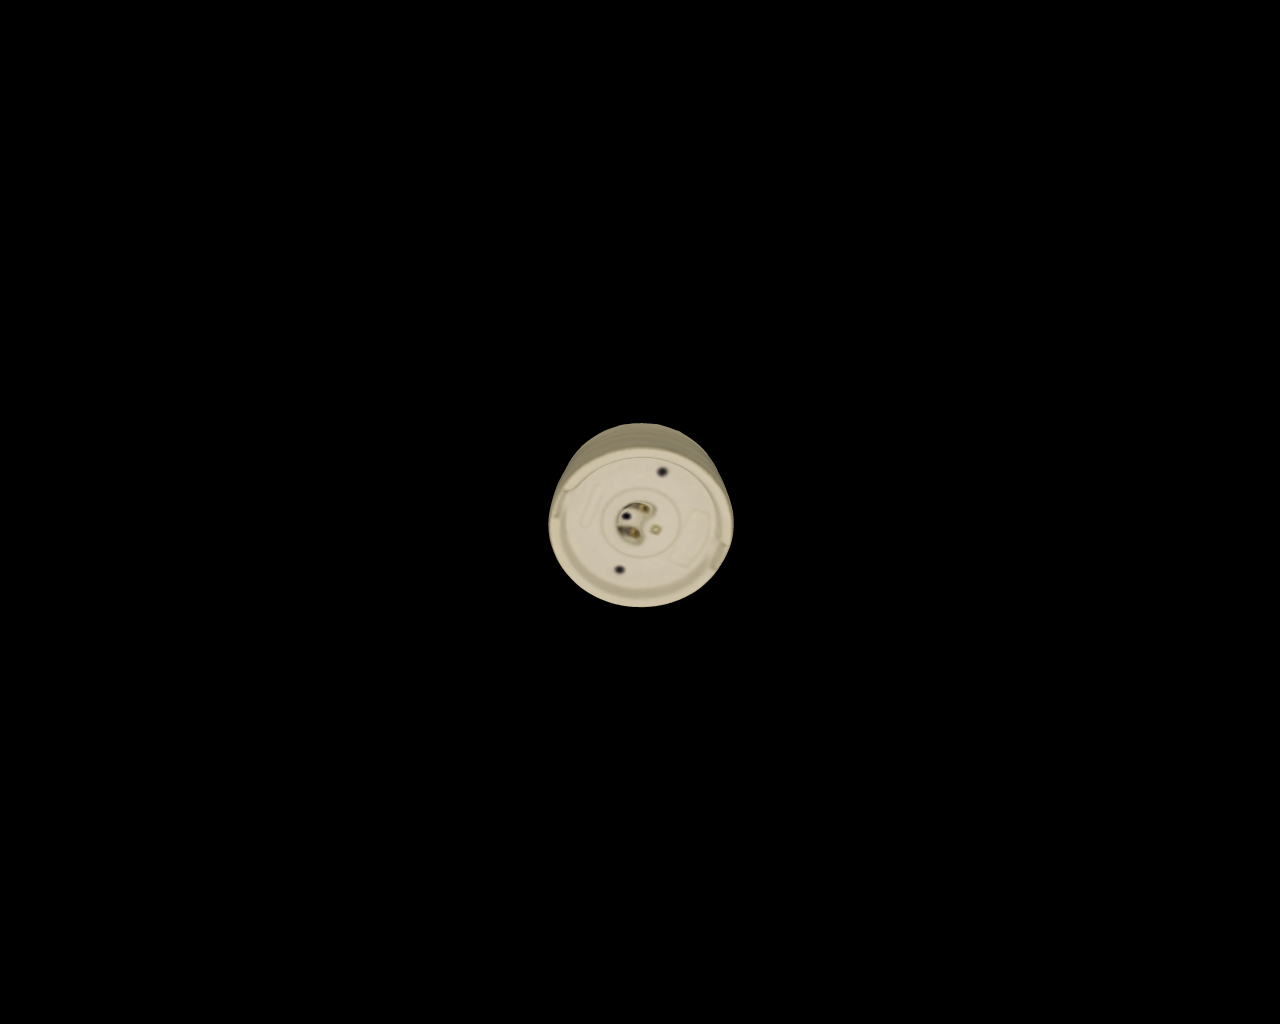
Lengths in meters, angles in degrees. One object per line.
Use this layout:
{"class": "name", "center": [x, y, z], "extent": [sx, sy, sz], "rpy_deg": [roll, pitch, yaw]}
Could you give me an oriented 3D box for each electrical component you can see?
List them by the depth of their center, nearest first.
{"class": "electrical component", "center": [0.001, -0.003, 0.650], "extent": [0.108, 0.108, 0.060], "rpy_deg": [0, 27, 0]}
